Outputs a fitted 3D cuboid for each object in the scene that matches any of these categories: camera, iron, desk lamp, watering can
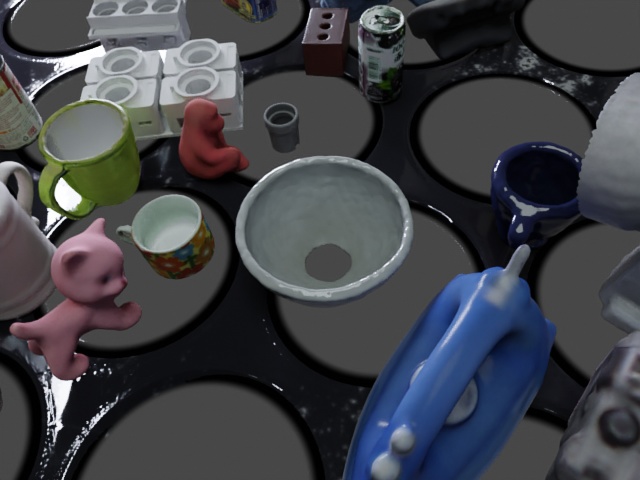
[{"bbox_3d":[0.260,0.152,0.419,0.136,0.101,0.143,30,63,22],"label":"camera"},{"bbox_3d":[0.089,0.121,0.429,0.118,0.141,0.259,29,63,22],"label":"iron"},{"bbox_3d":[0.302,-0.009,0.458,0.202,0.214,0.118,36,66,26],"label":"desk lamp"},{"bbox_3d":[-0.326,-0.006,0.518,0.101,0.194,0.173,-5,55,1],"label":"watering can"}]

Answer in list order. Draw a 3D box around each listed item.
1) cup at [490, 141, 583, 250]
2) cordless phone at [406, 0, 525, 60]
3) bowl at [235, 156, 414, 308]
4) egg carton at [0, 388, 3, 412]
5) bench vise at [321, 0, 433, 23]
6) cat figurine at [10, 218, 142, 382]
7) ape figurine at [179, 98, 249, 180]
[{"bbox_3d":[0.200,-0.023,0.548,0.091,0.095,0.118,22,60,19],"label":"cup"},{"bbox_3d":[0.187,-0.332,0.707,0.148,0.185,0.094,-23,57,-11],"label":"cordless phone"},{"bbox_3d":[0.005,0.002,0.559,0.167,0.075,0.167,-2,55,3],"label":"bowl"},{"bbox_3d":[-0.352,0.161,0.481,0.150,0.069,0.107,-6,55,1],"label":"egg carton"},{"bbox_3d":[0.091,-0.408,0.746,0.208,0.220,0.121,-33,59,-17],"label":"bench vise"},{"bbox_3d":[-0.221,0.048,0.519,0.067,0.118,0.128,30,63,23],"label":"cat figurine"},{"bbox_3d":[-0.125,-0.117,0.641,0.076,0.092,0.077,-11,55,-3],"label":"ape figurine"}]
